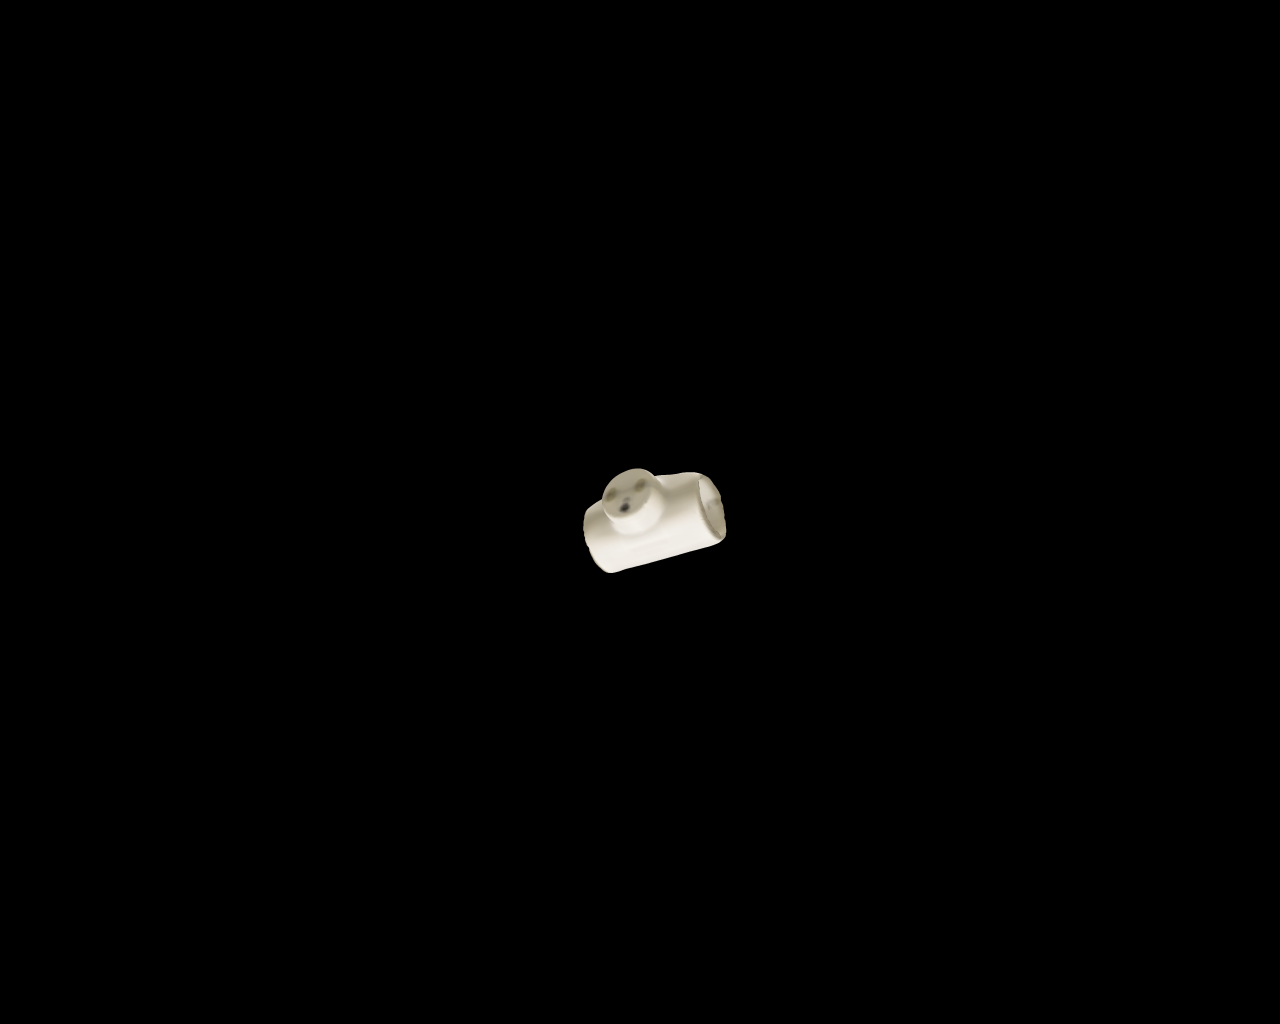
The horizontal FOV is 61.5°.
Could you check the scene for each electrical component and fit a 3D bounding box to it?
[{"bbox_3d":[0.001,-0.003,0.650,0.077,0.043,0.079,-17,-40,22],"label":"electrical component"}]
